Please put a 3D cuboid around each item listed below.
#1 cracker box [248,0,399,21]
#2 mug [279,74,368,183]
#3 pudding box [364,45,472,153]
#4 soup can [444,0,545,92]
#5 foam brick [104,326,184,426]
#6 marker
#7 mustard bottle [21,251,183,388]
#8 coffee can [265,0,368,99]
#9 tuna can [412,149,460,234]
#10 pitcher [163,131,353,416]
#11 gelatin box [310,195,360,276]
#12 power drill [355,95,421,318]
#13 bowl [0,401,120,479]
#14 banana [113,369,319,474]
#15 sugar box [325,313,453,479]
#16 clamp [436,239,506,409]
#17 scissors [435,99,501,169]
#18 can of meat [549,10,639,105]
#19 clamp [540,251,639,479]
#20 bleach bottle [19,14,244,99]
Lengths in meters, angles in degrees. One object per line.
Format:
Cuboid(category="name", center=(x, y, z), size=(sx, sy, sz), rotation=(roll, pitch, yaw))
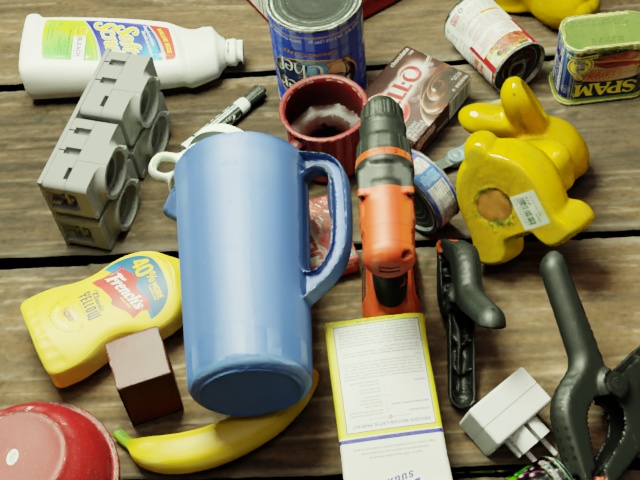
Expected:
Cuboid(category="cracker box", center=(-0.020, -0.346, 1.298), size=(0.164, 0.072, 0.214), rotation=(-31, 59, -15))
Cuboid(category="mug", center=(0.000, -0.106, 1.122), size=(0.093, 0.081, 0.117), rotation=(30, 63, 23))
Cuboid(category="pudding box", center=(0.099, -0.152, 1.170), size=(0.090, 0.039, 0.113), rotation=(30, 63, 24))
Cuboid(category="soup can", center=(0.193, -0.221, 1.192), size=(0.068, 0.068, 0.102), rotation=(-28, 56, -13))
Cuboid(category="foam brick", center=(-0.161, 0.126, 0.979), size=(0.051, 0.078, 0.053), rotation=(-17, 55, -8))
Cuboid(category="marker", center=(-0.105, -0.135, 1.191), size=(0.020, 0.020, 0.121), rotation=(36, 66, 26))
Cuboid(category="mustard bottle", center=(-0.186, 0.063, 1.038), size=(0.191, 0.058, 0.096), rotation=(-25, 54, -12))
Cuboid(category="coffee can", center=(-0.002, -0.212, 1.161), size=(0.103, 0.140, 0.103), rotation=(-3, 55, 4))
Cuboid(category="tuna can", center=(0.098, -0.048, 1.070), size=(0.033, 0.086, 0.086), rotation=(-41, 61, -19))
Cuboid(category="pitcher", center=(-0.057, 0.028, 0.967), size=(0.144, 0.149, 0.243), rotation=(11, 52, -23))
Cuboid(category="gelatin box", center=(-0.007, 0.001, 1.079), size=(0.073, 0.030, 0.089), rotation=(-16, 55, -5))
Cuboid(category="power drill", center=(0.061, -0.015, 0.989), size=(0.057, 0.187, 0.184), rotation=(-2, 57, 6))
Cuboid(category="bowl", center=(-0.263, 0.205, 0.948), size=(0.162, 0.055, 0.162), rotation=(-3, 54, 4))
Cuboid(category="banana", center=(-0.088, 0.170, 0.966), size=(0.197, 0.037, 0.070), rotation=(-16, 56, -6))
Cuboid(category="sugar box", center=(0.060, 0.155, 0.944), size=(0.093, 0.048, 0.176), rotation=(-7, 66, 1))
Cuboid(category="clamp", center=(0.135, 0.055, 0.980), size=(0.039, 0.120, 0.171), rotation=(7, 50, -15))
Cuboid(category="scissors", center=(0.149, -0.104, 1.146), size=(0.201, 0.016, 0.096), rotation=(-10, 53, -2))
Cuboid(category="can of meat", center=(0.305, -0.198, 1.155), size=(0.102, 0.084, 0.057), rotation=(-6, 55, 1))
Cuboid(category="clamp", center=(0.242, 0.120, 0.937), size=(0.164, 0.036, 0.210), rotation=(30, 63, -14))
Cuboid(category="bleach bottle", center=(-0.214, -0.217, 1.235), size=(0.251, 0.068, 0.102), rotation=(-3, 55, 1))
